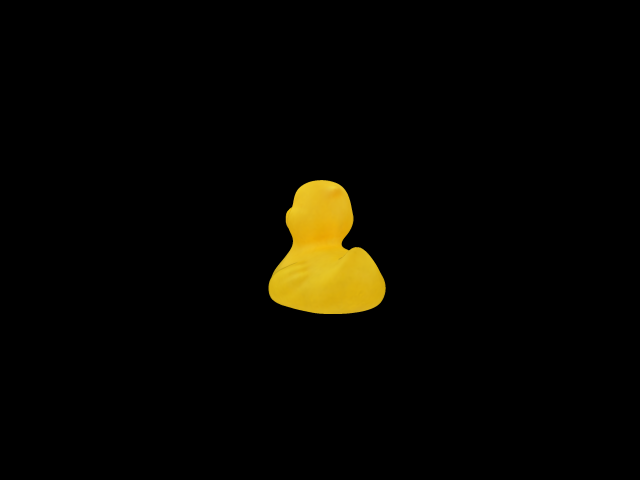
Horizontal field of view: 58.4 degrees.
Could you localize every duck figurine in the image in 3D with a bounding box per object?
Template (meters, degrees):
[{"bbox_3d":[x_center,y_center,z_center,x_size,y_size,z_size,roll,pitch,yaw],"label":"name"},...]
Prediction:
[{"bbox_3d":[0.004,0.001,0.400,0.078,0.086,0.104,-4,8,-27],"label":"duck figurine"}]
